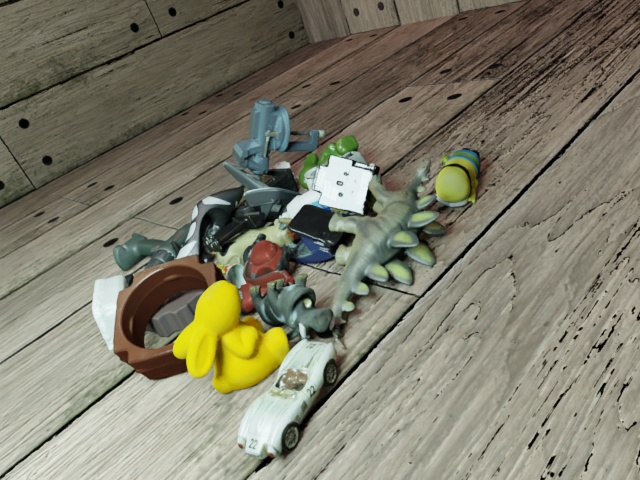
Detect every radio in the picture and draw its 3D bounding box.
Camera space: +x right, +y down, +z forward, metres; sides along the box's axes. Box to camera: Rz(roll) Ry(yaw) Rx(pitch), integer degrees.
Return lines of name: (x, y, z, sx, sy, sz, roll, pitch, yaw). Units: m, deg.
radio: (-0.166, -0.108, 1.431, 0.131, 0.073, 0.229, 0, 35, 37)

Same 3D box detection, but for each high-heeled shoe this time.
high-heeled shoe: (-0.249, -0.015, 1.264, 0.249, 0.086, 0.145, -43, 56, -5)

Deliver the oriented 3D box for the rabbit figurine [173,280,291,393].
rabbit figurine: (-0.152, 0.148, 0.855, 0.162, 0.173, 0.122, -29, 32, -23)

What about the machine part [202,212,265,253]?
machine part: (-0.187, -0.023, 1.162, 0.139, 0.039, 0.084, -37, 28, -29)

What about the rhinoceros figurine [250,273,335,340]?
rhinoceros figurine: (-0.050, 0.117, 0.907, 0.073, 0.112, 0.190, -11, 4, -34)

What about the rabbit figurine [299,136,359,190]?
rabbit figurine: (0.013, -0.192, 1.401, 0.170, 0.121, 0.159, -27, 21, -16)

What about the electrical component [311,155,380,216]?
electrical component: (0.051, -0.120, 1.156, 0.134, 0.114, 0.058, 17, 3, 15)

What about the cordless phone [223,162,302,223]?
cordless phone: (-0.146, -0.126, 1.306, 0.184, 0.088, 0.146, 39, 15, 22)

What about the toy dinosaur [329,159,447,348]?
toy dinosaur: (0.115, 0.001, 1.002, 0.199, 0.104, 0.471, 10, 52, 40)

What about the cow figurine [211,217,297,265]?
cow figurine: (-0.135, 0.007, 1.192, 0.195, 0.085, 0.127, -30, 22, -20)

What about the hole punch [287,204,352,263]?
hole punch: (-0.002, -0.003, 1.130, 0.116, 0.092, 0.142, 17, 34, 15)

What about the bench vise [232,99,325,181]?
bench vise: (-0.100, -0.253, 1.403, 0.240, 0.223, 0.129, -6, 22, -26)

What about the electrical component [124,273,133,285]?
electrical component: (-0.468, 0.117, 1.275, 0.075, 0.047, 0.119, -24, 29, -6)

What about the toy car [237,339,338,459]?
toy car: (-0.042, 0.221, 0.766, 0.074, 0.056, 0.202, 0, 34, 35)

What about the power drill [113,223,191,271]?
power drill: (-0.425, 0.033, 1.356, 0.207, 0.085, 0.232, -8, 27, 34)

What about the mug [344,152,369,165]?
mug: (0.091, -0.155, 1.293, 0.081, 0.107, 0.110, -33, 27, -16)

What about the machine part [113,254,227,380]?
machine part: (-0.265, 0.139, 0.981, 0.202, 0.087, 0.201, -19, 49, 6)

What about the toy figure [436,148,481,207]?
toy figure: (0.293, -0.140, 1.139, 0.082, 0.089, 0.180, -7, 33, 37)

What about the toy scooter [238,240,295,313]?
toy scooter: (-0.098, 0.065, 1.060, 0.135, 0.075, 0.184, -13, 38, 27)

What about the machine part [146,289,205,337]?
machine part: (-0.299, 0.126, 1.128, 0.179, 0.056, 0.179, -16, 28, 9)
